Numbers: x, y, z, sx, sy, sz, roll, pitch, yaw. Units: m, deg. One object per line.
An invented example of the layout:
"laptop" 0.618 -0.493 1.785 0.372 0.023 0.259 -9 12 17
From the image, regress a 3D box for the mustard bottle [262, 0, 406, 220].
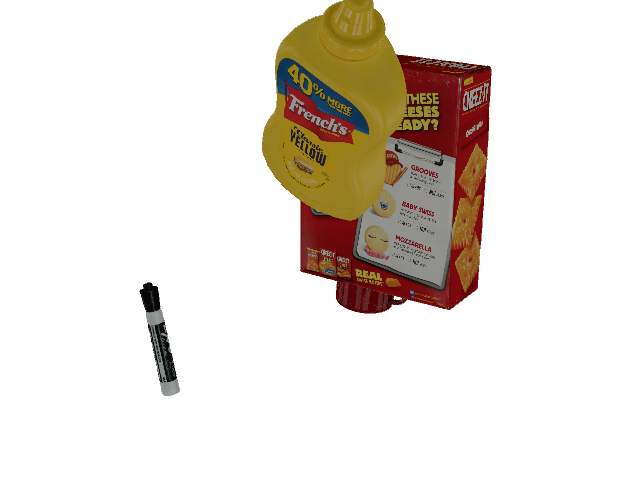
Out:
"mustard bottle" 0.011 -0.097 0.730 0.058 0.096 0.192 -42 -17 -28

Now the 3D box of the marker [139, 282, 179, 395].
"marker" -0.166 0.102 1.102 0.020 0.121 0.020 -9 14 2

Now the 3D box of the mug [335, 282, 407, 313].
"mug" 0.075 0.052 1.475 0.117 0.081 0.093 18 24 27

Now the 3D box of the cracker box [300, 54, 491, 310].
"cracker box" 0.066 -0.060 0.980 0.164 0.214 0.072 14 24 31
